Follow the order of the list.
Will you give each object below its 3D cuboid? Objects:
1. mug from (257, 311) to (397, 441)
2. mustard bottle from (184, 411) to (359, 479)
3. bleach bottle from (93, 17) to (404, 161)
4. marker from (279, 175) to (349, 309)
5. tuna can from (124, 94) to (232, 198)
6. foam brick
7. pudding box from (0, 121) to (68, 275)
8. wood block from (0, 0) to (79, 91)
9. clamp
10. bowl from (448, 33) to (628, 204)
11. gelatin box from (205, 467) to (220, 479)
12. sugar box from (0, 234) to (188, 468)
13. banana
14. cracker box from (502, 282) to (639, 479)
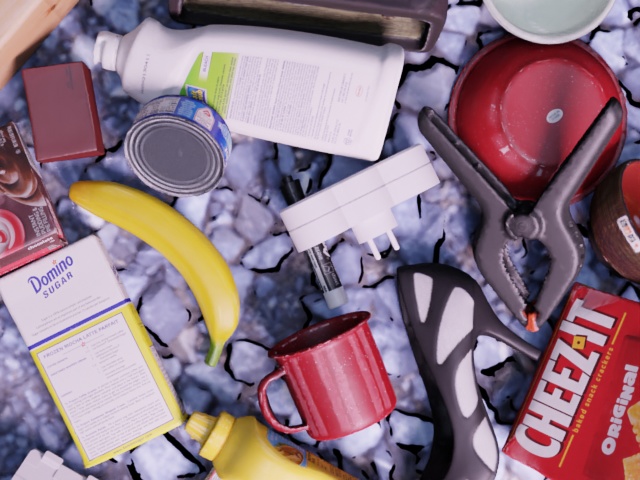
[{"bbox_3d":[0.004,0.119,0.886,0.117,0.093,0.081,-24,96,-23],"label":"mug"},{"bbox_3d":[-0.025,0.196,0.883,0.191,0.096,0.058,31,89,-3],"label":"mustard bottle"},{"bbox_3d":[-0.063,-0.140,0.894,0.251,0.068,0.103,13,109,-2],"label":"bleach bottle"},{"bbox_3d":[-0.006,0.001,0.924,0.020,0.020,0.121,-23,90,-3],"label":"marker"},{"bbox_3d":[-0.117,-0.078,0.887,0.086,0.086,0.033,18,45,-3],"label":"tuna can"},{"bbox_3d":[-0.215,-0.106,0.897,0.053,0.051,0.078,-9,90,-4],"label":"foam brick"},{"bbox_3d":[-0.271,-0.029,0.883,0.090,0.039,0.113,-25,69,-4],"label":"pudding box"},{"bbox_3d":[-0.285,-0.179,0.874,0.090,0.091,0.206,41,87,-3],"label":"wood block"},{"bbox_3d":[0.162,-0.024,0.895,0.165,0.036,0.210,7,116,20],"label":"clamp"},{"bbox_3d":[0.194,-0.106,0.919,0.162,0.055,0.162,0,90,-3],"label":"bowl"},{"bbox_3d":[-0.082,0.247,0.912,0.073,0.030,0.089,35,88,-3],"label":"gelatin box"},{"bbox_3d":[-0.191,0.093,0.900,0.093,0.048,0.176,-25,87,-4],"label":"sugar box"},{"bbox_3d":[-0.128,0.013,0.906,0.069,0.037,0.198,-39,92,-10],"label":"banana"},{"bbox_3d":[0.266,0.141,0.843,0.072,0.214,0.164,26,87,-39],"label":"cracker box"}]
